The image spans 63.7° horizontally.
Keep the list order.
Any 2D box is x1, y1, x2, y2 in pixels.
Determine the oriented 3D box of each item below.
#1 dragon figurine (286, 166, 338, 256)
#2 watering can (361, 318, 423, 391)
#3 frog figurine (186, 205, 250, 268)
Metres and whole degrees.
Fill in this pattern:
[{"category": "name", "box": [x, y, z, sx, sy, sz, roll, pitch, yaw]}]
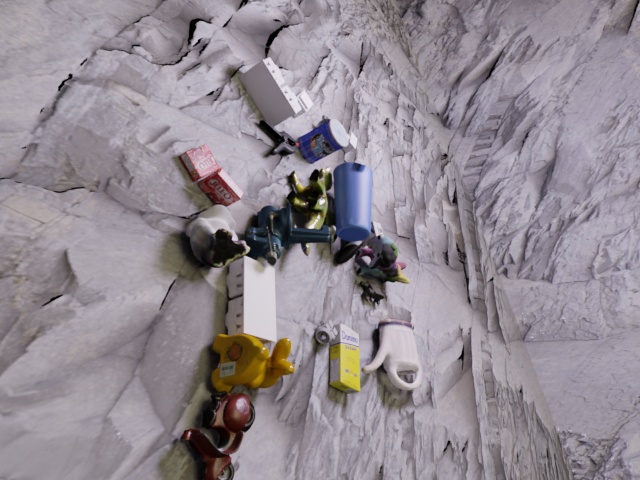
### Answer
[{"category": "dragon figurine", "box": [0.005, -0.080, 1.598, 0.239, 0.121, 0.420, 43, 38, -46]}, {"category": "watering can", "box": [0.230, 0.351, 1.627, 0.344, 0.103, 0.229, 29, 46, -44]}, {"category": "frog figurine", "box": [-0.249, -0.016, 1.190, 0.137, 0.121, 0.162, 15, 21, -43]}]
